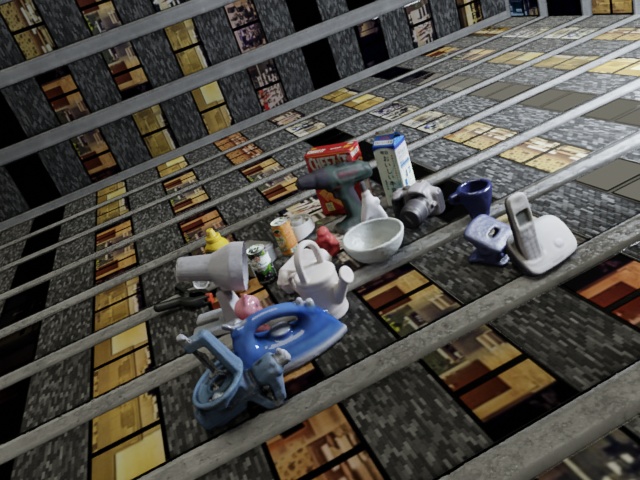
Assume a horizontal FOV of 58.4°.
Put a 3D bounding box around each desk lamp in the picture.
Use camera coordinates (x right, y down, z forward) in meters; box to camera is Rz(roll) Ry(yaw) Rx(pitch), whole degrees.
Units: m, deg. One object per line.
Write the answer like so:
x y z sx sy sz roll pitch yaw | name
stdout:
-0.248 0.118 1.399 0.203 0.214 0.118 -18 26 5 | desk lamp

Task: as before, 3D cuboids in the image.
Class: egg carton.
-0.038 0.080 1.490 0.107 0.069 0.150 0 32 35 | egg carton

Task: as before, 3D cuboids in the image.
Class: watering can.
-0.002 0.087 1.307 0.172 0.194 0.101 -12 27 16 | watering can

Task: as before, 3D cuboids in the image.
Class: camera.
0.256 -0.098 1.590 0.142 0.101 0.137 0 32 35 | camera

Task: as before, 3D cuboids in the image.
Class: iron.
-0.078 0.190 1.221 0.258 0.142 0.118 -24 26 -8 | iron

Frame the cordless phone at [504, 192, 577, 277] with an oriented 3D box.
0.460 -0.029 1.215 0.148 0.185 0.093 -30 28 -20 | cordless phone

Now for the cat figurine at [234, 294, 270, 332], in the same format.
-0.169 0.182 1.329 0.067 0.118 0.128 -10 28 19 | cat figurine

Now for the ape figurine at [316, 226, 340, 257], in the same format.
0.014 0.006 1.571 0.077 0.092 0.076 -4 30 30 | ape figurine

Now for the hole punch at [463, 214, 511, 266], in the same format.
0.396 -0.003 1.318 0.100 0.091 0.109 6 36 42 | hole punch

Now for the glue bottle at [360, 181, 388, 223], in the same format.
0.139 -0.083 1.561 0.078 0.173 0.037 -21 26 -2 | glue bottle

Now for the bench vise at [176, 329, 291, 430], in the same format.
-0.171 0.240 1.101 0.208 0.220 0.121 -31 28 -21 | bench vise

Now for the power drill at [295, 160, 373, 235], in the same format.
0.058 -0.127 1.664 0.230 0.209 0.075 -27 27 -14 | power drill

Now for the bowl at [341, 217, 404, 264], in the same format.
0.144 0.012 1.486 0.167 0.075 0.167 -16 26 8 | bowl

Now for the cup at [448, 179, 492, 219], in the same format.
0.397 -0.096 1.493 0.118 0.095 0.091 -21 26 -1 | cup
